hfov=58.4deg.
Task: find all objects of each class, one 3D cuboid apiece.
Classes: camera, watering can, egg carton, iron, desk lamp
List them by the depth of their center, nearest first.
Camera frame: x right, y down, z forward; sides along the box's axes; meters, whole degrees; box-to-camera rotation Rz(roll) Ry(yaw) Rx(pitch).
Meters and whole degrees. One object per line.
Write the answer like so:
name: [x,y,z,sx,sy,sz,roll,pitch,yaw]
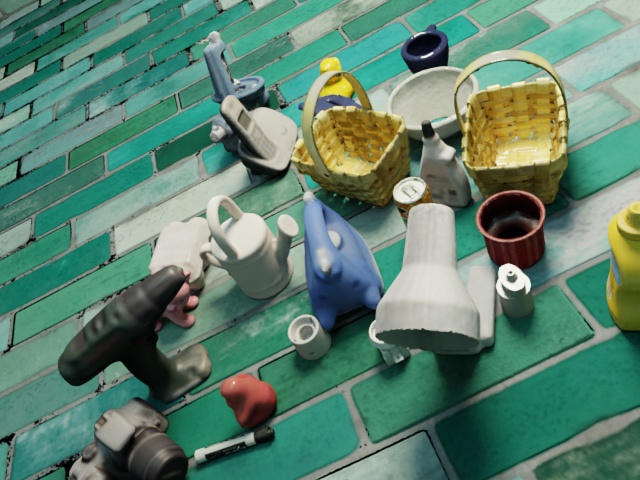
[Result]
desk lamp: [0.151,0.068,0.725,0.117,0.214,0.203,-3,52,24]
camera: [-0.265,0.311,0.810,0.136,0.101,0.143,19,64,36]
iron: [0.008,0.003,0.899,0.118,0.142,0.258,-24,47,7]
watering can: [-0.118,0.001,0.927,0.173,0.195,0.100,-28,46,3]
egg carton: [-0.251,0.027,1.058,0.107,0.070,0.150,-10,50,19]

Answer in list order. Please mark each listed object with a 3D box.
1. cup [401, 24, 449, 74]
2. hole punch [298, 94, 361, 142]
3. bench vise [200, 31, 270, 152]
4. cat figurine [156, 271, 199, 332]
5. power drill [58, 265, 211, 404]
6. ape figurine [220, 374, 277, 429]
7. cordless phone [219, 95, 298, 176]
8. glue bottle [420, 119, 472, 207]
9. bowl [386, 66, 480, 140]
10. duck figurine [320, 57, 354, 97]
cup: [0.216,-0.356,1.124,0.091,0.095,0.118,2,55,28]
hole punch: [0.025,-0.252,1.136,0.101,0.091,0.108,-44,48,-12]
bench vise: [-0.181,-0.305,1.192,0.121,0.220,0.207,-15,48,15]
cat figurine: [-0.266,0.096,0.975,0.127,0.118,0.067,-11,49,18]
power drill: [-0.256,0.154,0.859,0.229,0.209,0.075,-34,46,-2]
ape figurine: [-0.109,0.221,0.813,0.076,0.092,0.078,-9,50,20]
cordless phone: [-0.124,-0.229,1.125,0.094,0.186,0.147,-5,51,23]
glue bottle: [0.185,-0.121,0.892,0.077,0.174,0.037,14,61,34]
bowl: [0.209,-0.235,1.042,0.167,0.075,0.167,-13,49,16]
duck figurine: [0.026,-0.340,1.211,0.077,0.086,0.104,-2,53,25]
